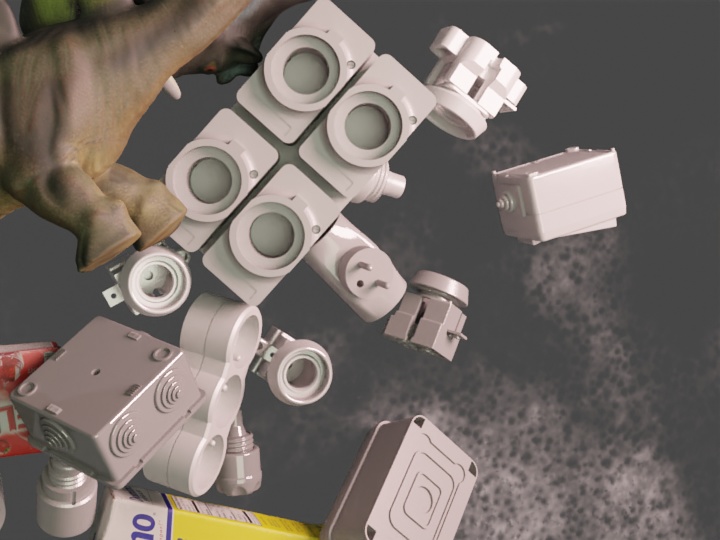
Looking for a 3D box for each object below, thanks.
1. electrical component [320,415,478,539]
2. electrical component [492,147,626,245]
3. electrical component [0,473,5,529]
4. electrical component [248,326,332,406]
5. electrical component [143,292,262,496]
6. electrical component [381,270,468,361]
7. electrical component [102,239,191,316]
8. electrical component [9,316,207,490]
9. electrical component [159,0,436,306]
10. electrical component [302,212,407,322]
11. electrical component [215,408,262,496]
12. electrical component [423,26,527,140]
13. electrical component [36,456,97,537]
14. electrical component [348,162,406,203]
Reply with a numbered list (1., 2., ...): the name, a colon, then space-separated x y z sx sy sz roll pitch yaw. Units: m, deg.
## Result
1. electrical component: 0.029 0.175 0.805 0.078 0.057 0.113 43 52 -20
2. electrical component: 0.151 -0.055 0.843 0.096 0.062 0.061 -18 103 -18
3. electrical component: -0.272 0.193 0.689 0.052 0.073 0.138 23 101 -28
4. electrical component: -0.049 0.072 0.785 0.066 0.055 0.048 35 84 -21
5. electrical component: -0.125 0.082 0.760 0.074 0.052 0.138 16 87 17
6. electrical component: 0.054 0.033 0.822 0.048 0.066 0.055 37 72 -56
7. electrical component: -0.144 0.006 0.740 0.066 0.055 0.048 -30 107 -15
8. electrical component: -0.164 0.082 0.696 0.099 0.100 0.048 -47 140 -34
9. electrical component: -0.048 -0.079 0.732 0.105 0.060 0.186 41 92 -4
10. electrical component: 0.000 0.000 0.782 0.043 0.079 0.077 -47 110 -9
11. electrical component: -0.091 0.132 0.789 0.035 0.035 0.061 -5 96 -21
12. electrical component: 0.079 -0.135 0.809 0.078 0.058 0.057 35 81 -21
13. electrical component: -0.199 0.146 0.731 0.040 0.040 0.078 -3 128 -21
14. electrical component: 0.003 -0.070 0.794 0.062 0.043 0.043 16 91 -23
